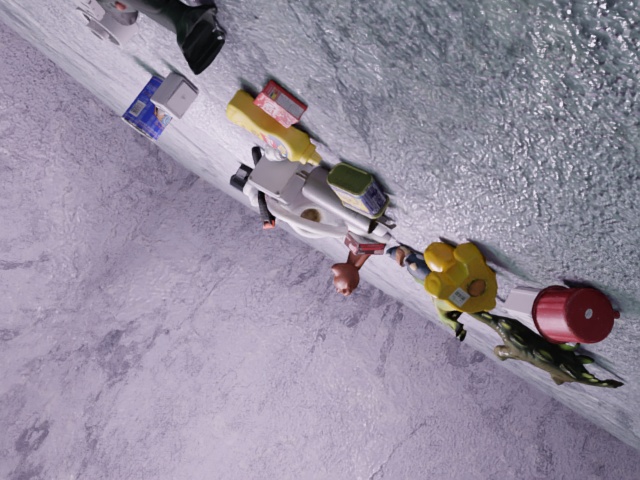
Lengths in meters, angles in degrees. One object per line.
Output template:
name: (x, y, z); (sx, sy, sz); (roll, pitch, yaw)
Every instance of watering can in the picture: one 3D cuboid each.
watering can: (0.004, -0.065, 1.300); (0.346, 0.102, 0.228); (11, 23, -38)

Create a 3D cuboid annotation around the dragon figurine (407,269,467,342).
dragon figurine: (0.332, 0.156, 1.460); (0.246, 0.122, 0.404); (40, -3, 33)

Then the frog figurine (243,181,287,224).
frog figurine: (-0.156, -0.126, 1.584); (0.160, 0.135, 0.124); (14, 19, 9)
